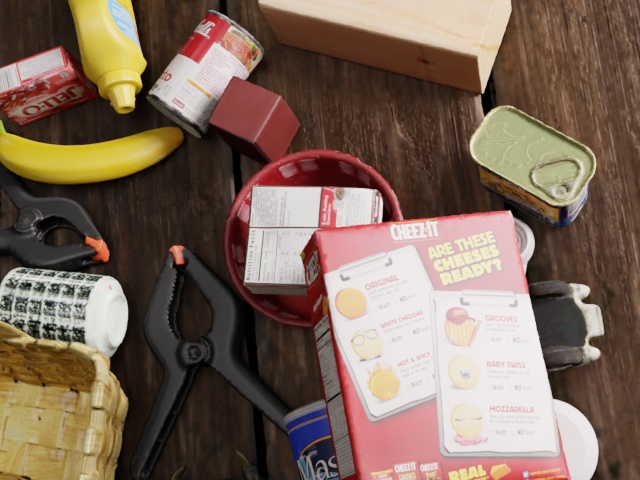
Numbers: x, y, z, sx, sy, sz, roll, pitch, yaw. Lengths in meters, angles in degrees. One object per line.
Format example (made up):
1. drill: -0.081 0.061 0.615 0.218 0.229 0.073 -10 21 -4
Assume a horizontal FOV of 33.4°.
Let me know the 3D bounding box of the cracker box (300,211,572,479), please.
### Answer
1. cracker box: 0.084 0.094 0.817 0.164 0.072 0.214 -6 73 -16

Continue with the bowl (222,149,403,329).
1. bowl: -0.002 0.004 0.951 0.162 0.055 0.162 -3 74 11

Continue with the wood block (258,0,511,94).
1. wood block: 0.061 -0.213 0.978 0.206 0.090 0.090 17 80 15

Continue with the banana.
1. banana: -0.232 -0.085 1.024 0.198 0.037 0.069 5 70 6

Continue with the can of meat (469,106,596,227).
1. can of meat: 0.182 -0.059 0.914 0.102 0.084 0.057 32 83 18

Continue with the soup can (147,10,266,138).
1. soup can: -0.108 -0.156 1.010 0.068 0.068 0.102 34 85 18

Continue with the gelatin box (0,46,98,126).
1. gelatin box: -0.272 -0.149 1.041 0.089 0.073 0.030 -18 72 6

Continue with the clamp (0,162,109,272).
1. clamp: -0.280 -0.021 1.028 0.171 0.039 0.120 9 72 8

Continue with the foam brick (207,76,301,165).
1. foam brick: -0.060 -0.107 0.982 0.053 0.078 0.051 27 84 17

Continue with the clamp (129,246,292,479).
1. clamp: -0.116 0.111 0.957 0.164 0.036 0.210 -21 76 5

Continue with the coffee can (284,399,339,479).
1. coffee can: 0.036 0.200 0.866 0.103 0.102 0.140 -17 73 7

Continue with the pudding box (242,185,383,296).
1. pudding box: -0.006 0.001 0.903 0.113 0.039 0.090 1 77 14

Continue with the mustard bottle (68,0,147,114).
1. mustard bottle: -0.208 -0.210 1.031 0.058 0.096 0.191 -18 73 5
